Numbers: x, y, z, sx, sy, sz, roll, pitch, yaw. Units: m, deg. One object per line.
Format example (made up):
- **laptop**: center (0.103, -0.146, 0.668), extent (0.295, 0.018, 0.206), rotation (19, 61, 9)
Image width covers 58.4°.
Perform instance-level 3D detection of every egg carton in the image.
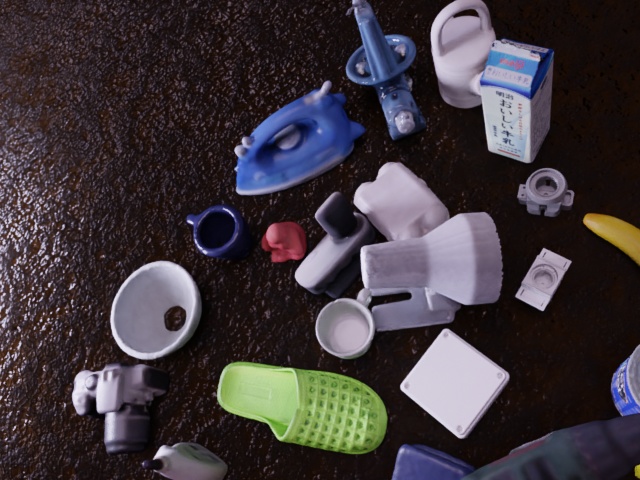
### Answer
- **egg carton**: center (0.130, -0.053, 0.915), extent (0.107, 0.069, 0.150), rotation (-41, 62, 0)

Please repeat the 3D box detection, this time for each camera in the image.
- **camera**: center (-0.331, 0.276, 0.930), extent (0.143, 0.101, 0.137), rotation (-12, 66, 15)

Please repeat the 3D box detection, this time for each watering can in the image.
- **watering can**: center (0.232, -0.299, 0.905), extent (0.101, 0.194, 0.172), rotation (-44, 62, -1)

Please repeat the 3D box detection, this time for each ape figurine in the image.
- **ape figurine**: center (-0.062, -0.001, 0.949), extent (0.077, 0.092, 0.076), rotation (34, 83, 27)

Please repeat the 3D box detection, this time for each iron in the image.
- **iron**: center (-0.061, -0.173, 0.987), extent (0.258, 0.142, 0.118), rotation (-31, 63, 6)

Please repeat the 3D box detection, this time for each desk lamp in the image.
- **desk lamp**: center (0.147, 0.051, 0.787), extent (0.203, 0.214, 0.118), rotation (-12, 66, 15)

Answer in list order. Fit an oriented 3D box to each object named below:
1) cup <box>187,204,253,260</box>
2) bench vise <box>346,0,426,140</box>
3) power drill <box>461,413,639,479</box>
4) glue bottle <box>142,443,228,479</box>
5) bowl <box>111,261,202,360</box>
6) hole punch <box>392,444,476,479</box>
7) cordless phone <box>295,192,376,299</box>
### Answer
- **cup**: center (-0.167, -0.007, 0.986), extent (0.117, 0.095, 0.092), rotation (20, 77, 25)
- **bench vise**: center (0.115, -0.282, 0.924), extent (0.121, 0.220, 0.207), rotation (-37, 62, 3)
- **power drill**: center (0.276, 0.262, 0.663), extent (0.229, 0.209, 0.075), rotation (-28, 63, 7)
- **glue bottle**: center (-0.202, 0.323, 0.825), extent (0.078, 0.173, 0.037), rotation (26, 80, 26)
- **bowl**: center (-0.266, 0.125, 0.980), extent (0.167, 0.075, 0.167), rotation (-7, 68, 17)
- **hole punch**: center (0.147, 0.329, 0.748), extent (0.108, 0.091, 0.101), rotation (15, 75, 24)
- **cordless phone**: center (0.008, 0.003, 0.870), extent (0.094, 0.185, 0.147), rotation (37, 85, 27)
